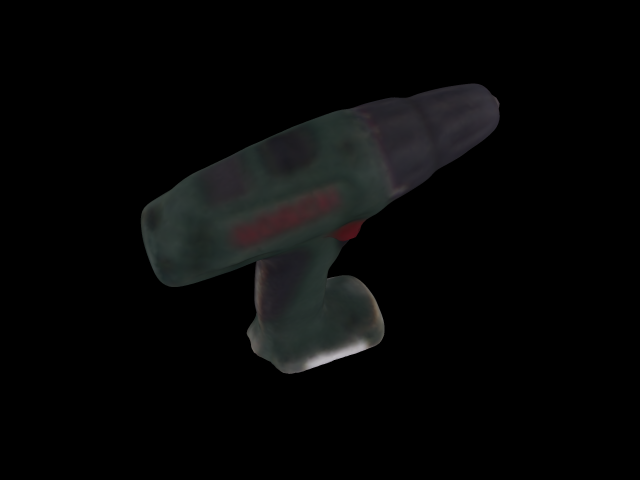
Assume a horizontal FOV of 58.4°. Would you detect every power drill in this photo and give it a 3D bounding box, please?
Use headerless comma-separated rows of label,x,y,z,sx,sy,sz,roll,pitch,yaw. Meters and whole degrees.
power drill,0.004,0.001,0.400,0.230,0.208,0.075,-17,51,-14
